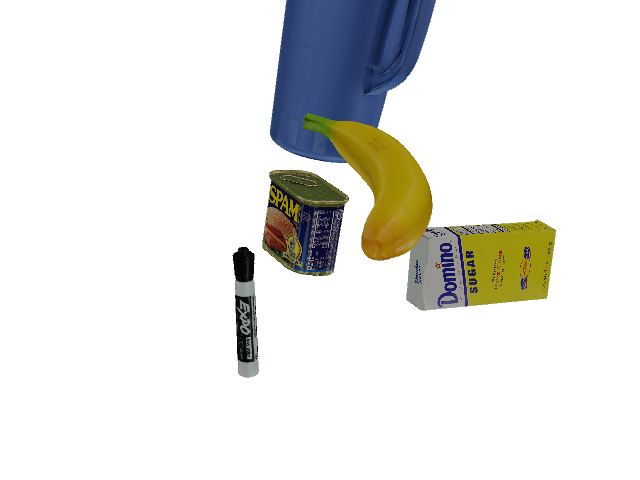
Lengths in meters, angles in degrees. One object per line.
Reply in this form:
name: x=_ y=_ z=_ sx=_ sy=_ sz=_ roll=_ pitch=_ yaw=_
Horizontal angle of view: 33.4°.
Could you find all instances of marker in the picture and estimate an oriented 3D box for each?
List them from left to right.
marker: x=-0.066 y=0.063 z=0.936 sx=0.020 sy=0.121 sz=0.020 roll=-1 pitch=22 yaw=0

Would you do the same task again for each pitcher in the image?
pitcher: x=0.028 y=-0.202 z=1.063 sx=0.145 sy=0.243 sz=0.149 roll=11 pitch=19 yaw=-1

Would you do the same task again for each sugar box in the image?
sugar box: x=0.192 y=0.029 z=1.276 sx=0.176 sy=0.093 sz=0.048 roll=-6 pitch=20 yaw=-24

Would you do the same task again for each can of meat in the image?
can of meat: x=-0.019 y=-0.019 z=1.118 sx=0.057 sy=0.084 sz=0.102 roll=-2 pitch=22 yaw=-29

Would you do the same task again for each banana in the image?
banana: x=0.039 y=-0.036 z=0.713 sx=0.069 sy=0.037 sz=0.198 roll=-4 pitch=28 yaw=-12
